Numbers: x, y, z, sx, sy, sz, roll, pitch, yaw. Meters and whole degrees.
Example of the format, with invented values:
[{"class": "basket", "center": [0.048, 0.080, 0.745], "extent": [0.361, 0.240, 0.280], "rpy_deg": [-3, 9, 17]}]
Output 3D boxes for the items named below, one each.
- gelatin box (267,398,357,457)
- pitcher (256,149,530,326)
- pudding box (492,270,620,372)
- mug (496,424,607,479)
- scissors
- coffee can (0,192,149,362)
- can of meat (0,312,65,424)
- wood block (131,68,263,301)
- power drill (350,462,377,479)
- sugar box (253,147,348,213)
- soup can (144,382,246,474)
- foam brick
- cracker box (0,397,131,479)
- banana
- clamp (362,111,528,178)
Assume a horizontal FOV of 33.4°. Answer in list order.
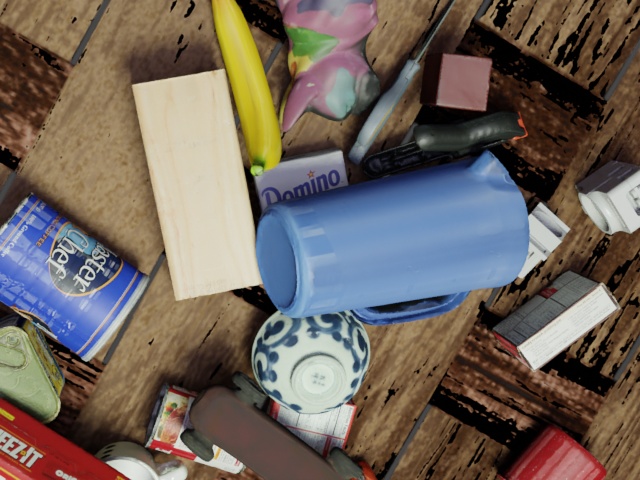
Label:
[{"class": "gelatin box", "center": [-0.013, 0.195, 1.122], "extent": [0.089, 0.030, 0.073], "rpy_deg": [15, 95, -10]}, {"class": "pitcher", "center": [0.066, 0.009, 1.020], "extent": [0.242, 0.145, 0.149], "rpy_deg": [-11, 86, -26]}, {"class": "pudding box", "center": [0.242, 0.083, 1.108], "extent": [0.113, 0.090, 0.039], "rpy_deg": [-38, 101, -1]}, {"class": "mug", "center": [0.255, 0.257, 1.145], "extent": [0.081, 0.093, 0.117], "rpy_deg": [-48, 132, -4]}, {"class": "scissors", "center": [0.084, -0.163, 1.051], "extent": [0.016, 0.096, 0.202], "rpy_deg": [32, 97, 2]}, {"class": "coffee can", "center": [-0.251, 0.036, 1.026], "extent": [0.140, 0.103, 0.103], "rpy_deg": [37, 92, -12]}, {"class": "can of meat", "center": [-0.292, 0.125, 1.044], "extent": [0.057, 0.084, 0.102], "rpy_deg": [-24, 102, -3]}, {"class": "wood block", "center": [-0.119, -0.056, 1.037], "extent": [0.090, 0.091, 0.206], "rpy_deg": [-11, 100, -7]}, {"class": "power drill", "center": [-0.001, 0.335, 1.131], "extent": [0.187, 0.057, 0.184], "rpy_deg": [-28, 109, -4]}, {"class": "sugar box", "center": [-0.007, 0.001, 1.083], "extent": [0.093, 0.048, 0.176], "rpy_deg": [-13, 102, -5]}, {"class": "soup can", "center": [-0.120, 0.192, 1.087], "extent": [0.102, 0.068, 0.068], "rpy_deg": [19, 96, -11]}, {"class": "foam brick", "center": [0.135, -0.157, 1.062], "extent": [0.051, 0.078, 0.053], "rpy_deg": [6, 98, -7]}, {"class": "cracker box", "center": [-0.283, 0.277, 1.017], "extent": [0.164, 0.072, 0.214], "rpy_deg": [31, 123, 1]}, {"class": "banana", "center": [-0.068, -0.146, 1.034], "extent": [0.037, 0.069, 0.198], "rpy_deg": [-15, 75, -1]}, {"class": "clamp", "center": [0.128, -0.097, 1.068], "extent": [0.171, 0.120, 0.039], "rpy_deg": [-11, 88, -35]}]
